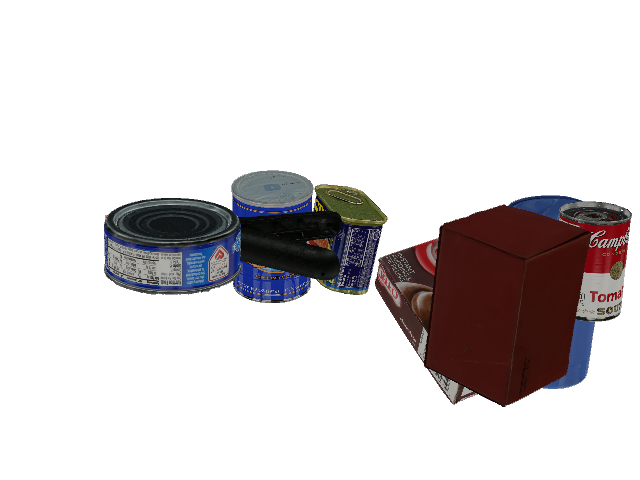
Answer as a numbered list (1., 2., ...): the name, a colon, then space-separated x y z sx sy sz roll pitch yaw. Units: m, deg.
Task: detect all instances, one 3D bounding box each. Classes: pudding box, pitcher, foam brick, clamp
1. pudding box: 0.103 0.048 0.736 0.090 0.113 0.039 -18 -34 -19
2. pitcher: 0.298 0.071 1.412 0.149 0.243 0.145 4 21 12
3. foam brick: 0.088 0.029 0.508 0.052 0.078 0.051 -17 31 -41
4. clamp: -0.078 0.000 0.901 0.210 0.036 0.164 2 13 -5

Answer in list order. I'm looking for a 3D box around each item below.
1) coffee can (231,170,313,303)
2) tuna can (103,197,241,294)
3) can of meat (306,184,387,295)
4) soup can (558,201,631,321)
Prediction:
1. coffee can: -0.062 -0.006 1.362 0.103 0.140 0.103 1 27 -1
2. tuna can: -0.092 0.002 0.665 0.086 0.034 0.086 2 21 -1
3. can of meat: 0.023 -0.001 1.108 0.057 0.084 0.102 4 21 -20
4. soup can: 0.263 0.020 1.039 0.068 0.102 0.068 1 18 0
